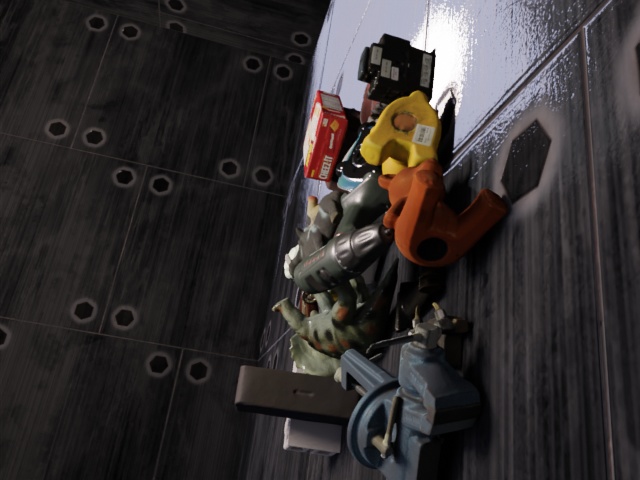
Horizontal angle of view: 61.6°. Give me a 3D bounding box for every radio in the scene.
[{"bbox_3d":[-0.043,0.295,1.012,0.131,0.230,0.073,112,168,-65],"label":"radio"}]

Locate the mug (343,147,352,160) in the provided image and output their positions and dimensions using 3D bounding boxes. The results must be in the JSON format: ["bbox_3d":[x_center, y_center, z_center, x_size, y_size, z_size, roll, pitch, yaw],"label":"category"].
[{"bbox_3d":[0.110,-0.195,1.210,0.109,0.081,0.107,-34,-22,-54],"label":"mug"}]

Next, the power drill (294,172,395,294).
[{"bbox_3d":[0.060,-0.014,0.833,0.232,0.086,0.207,-40,21,45],"label":"power drill"}]

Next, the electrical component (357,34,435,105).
[{"bbox_3d":[0.138,-0.309,0.986,0.058,0.134,0.115,127,155,-67],"label":"electrical component"}]

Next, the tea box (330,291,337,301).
[{"bbox_3d":[0.043,0.098,1.224,0.170,0.068,0.098,-94,19,-60],"label":"tea box"}]

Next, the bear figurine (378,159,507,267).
[{"bbox_3d":[0.147,-0.058,0.701,0.196,0.120,0.131,-82,13,-53],"label":"bear figurine"}]

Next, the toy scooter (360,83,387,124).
[{"bbox_3d":[0.131,-0.305,1.199,0.184,0.075,0.135,136,145,-78],"label":"toy scooter"}]

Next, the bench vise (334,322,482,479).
[{"bbox_3d":[0.084,0.191,0.667,0.241,0.129,0.223,23,122,61],"label":"bench vise"}]

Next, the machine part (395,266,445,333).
[{"bbox_3d":[0.141,0.082,0.786,0.138,0.039,0.084,113,174,-55],"label":"machine part"}]

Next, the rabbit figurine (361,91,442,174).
[{"bbox_3d":[0.136,-0.156,0.898,0.173,0.122,0.162,80,-161,-62],"label":"rabbit figurine"}]

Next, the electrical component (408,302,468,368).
[{"bbox_3d":[0.146,0.121,0.675,0.102,0.045,0.078,139,144,-73],"label":"electrical component"}]

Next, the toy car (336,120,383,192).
[{"bbox_3d":[0.110,-0.146,1.030,0.109,0.102,0.161,13,74,40],"label":"toy car"}]

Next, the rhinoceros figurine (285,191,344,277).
[{"bbox_3d":[-0.002,-0.003,1.016,0.112,0.073,0.190,48,119,40],"label":"rhinoceros figurine"}]

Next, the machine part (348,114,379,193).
[{"bbox_3d":[0.114,-0.170,1.123,0.079,0.079,0.243,-95,20,-60],"label":"machine part"}]

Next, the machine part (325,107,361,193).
[{"bbox_3d":[0.077,-0.228,1.381,0.201,0.087,0.200,-99,23,-68],"label":"machine part"}]

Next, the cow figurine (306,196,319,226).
[{"bbox_3d":[0.021,-0.016,1.336,0.194,0.086,0.127,57,-141,-61],"label":"cow figurine"}]

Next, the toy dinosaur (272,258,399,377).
[{"bbox_3d":[0.045,0.156,0.974,0.131,0.192,0.405,-37,7,-31],"label":"toy dinosaur"}]

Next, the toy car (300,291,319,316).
[{"bbox_3d":[-0.019,0.183,1.240,0.089,0.053,0.202,-84,-14,-79],"label":"toy car"}]
